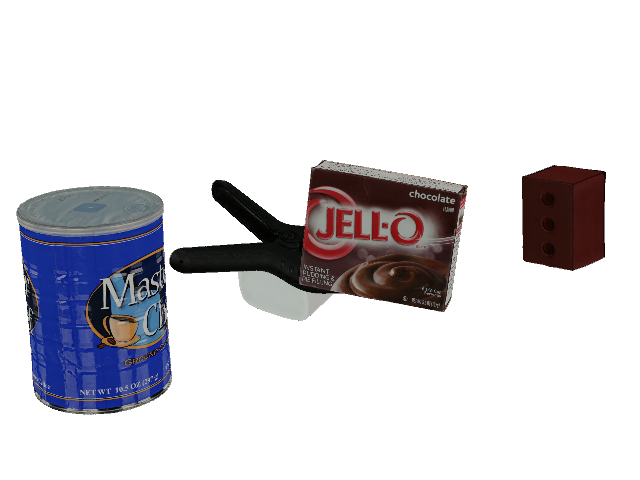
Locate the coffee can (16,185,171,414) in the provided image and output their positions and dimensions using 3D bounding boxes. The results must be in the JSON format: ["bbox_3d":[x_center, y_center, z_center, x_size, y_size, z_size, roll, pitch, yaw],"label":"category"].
[{"bbox_3d":[-0.163,0.041,0.779,0.103,0.140,0.103,0,18,0],"label":"coffee can"}]

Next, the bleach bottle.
[{"bbox_3d":[0.012,0.005,1.318,0.103,0.068,0.250,17,35,28],"label":"bleach bottle"}]

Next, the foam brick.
[{"bbox_3d":[0.207,-0.020,0.906,0.053,0.078,0.051,12,24,44],"label":"foam brick"}]

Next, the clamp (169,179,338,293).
[{"bbox_3d":[-0.043,0.013,1.087,0.210,0.036,0.164,21,34,8],"label":"clamp"}]

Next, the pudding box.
[{"bbox_3d":[0.045,-0.005,0.776,0.113,0.090,0.039,10,19,11],"label":"pudding box"}]
